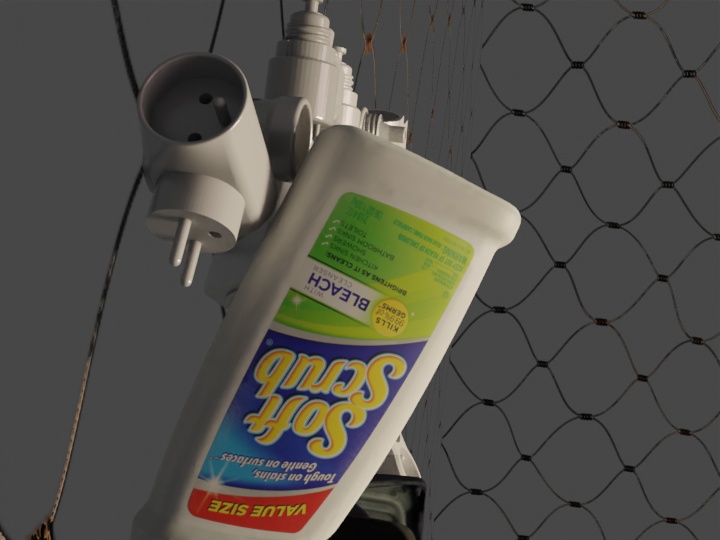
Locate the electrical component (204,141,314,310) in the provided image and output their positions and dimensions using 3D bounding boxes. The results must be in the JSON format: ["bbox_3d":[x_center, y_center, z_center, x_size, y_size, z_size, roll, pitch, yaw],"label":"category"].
[{"bbox_3d":[-0.027,-0.008,0.559,0.100,0.048,0.099,36,51,-32],"label":"electrical component"}]

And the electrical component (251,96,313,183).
[{"bbox_3d":[-0.049,-0.063,0.506,0.040,0.046,0.040,7,90,-81],"label":"electrical component"}]

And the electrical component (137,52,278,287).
[{"bbox_3d":[-0.064,-0.033,0.435,0.077,0.044,0.079,80,19,-64],"label":"electrical component"}]

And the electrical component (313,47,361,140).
[{"bbox_3d":[-0.019,-0.103,0.690,0.040,0.040,0.078,19,78,-81],"label":"electrical component"}]

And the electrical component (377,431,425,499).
[{"bbox_3d":[-0.011,0.126,0.814,0.138,0.074,0.052,67,12,9],"label":"electrical component"}]

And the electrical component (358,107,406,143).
[{"bbox_3d":[0.002,-0.099,0.763,0.035,0.061,0.035,7,90,-82],"label":"electrical component"}]

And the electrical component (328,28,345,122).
[{"bbox_3d":[-0.026,-0.120,0.656,0.035,0.035,0.061,78,18,-65],"label":"electrical component"}]

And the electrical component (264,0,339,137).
[{"bbox_3d":[-0.031,-0.114,0.602,0.040,0.040,0.078,7,91,-81],"label":"electrical component"}]

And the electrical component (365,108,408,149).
[{"bbox_3d":[0.006,-0.092,0.832,0.089,0.050,0.055,-60,156,-69],"label":"electrical component"}]
